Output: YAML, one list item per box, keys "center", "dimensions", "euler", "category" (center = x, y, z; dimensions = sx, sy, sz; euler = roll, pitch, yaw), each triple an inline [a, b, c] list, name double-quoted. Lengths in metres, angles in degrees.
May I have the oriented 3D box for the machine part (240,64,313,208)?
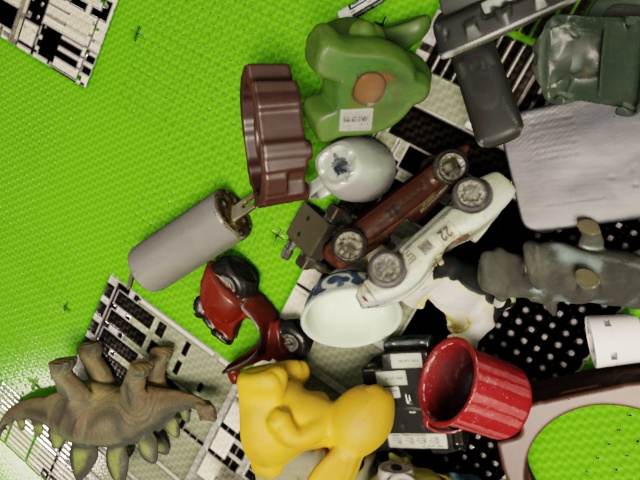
- center: [-0.057, -0.122, 0.643]
  dimensions: [0.056, 0.179, 0.179]
  euler: [-9, 91, -14]
  category: "machine part"

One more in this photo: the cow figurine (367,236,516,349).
- center: [0.137, 0.042, 0.625]
  dimensions: [0.167, 0.068, 0.098]
  euler: [41, 102, 11]
  category: "cow figurine"

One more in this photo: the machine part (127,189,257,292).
- center: [-0.181, 0.002, 0.744]
  dimensions: [0.243, 0.079, 0.079]
  euler: [-31, 83, 22]
  category: "machine part"

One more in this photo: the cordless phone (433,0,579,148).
- center: [0.199, -0.195, 0.548]
  dimensions: [0.147, 0.088, 0.184]
  euler: [-18, 70, 22]
  category: "cordless phone"

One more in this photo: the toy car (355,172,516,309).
- center: [0.118, 0.004, 0.563]
  dimensions: [0.202, 0.073, 0.056]
  euler: [-41, 76, -5]
  category: "toy car"

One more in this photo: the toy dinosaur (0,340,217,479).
- center: [-0.344, 0.260, 0.816]
  dimensions: [0.472, 0.105, 0.198]
  euler: [-3, 96, 27]
  category: "toy dinosaur"

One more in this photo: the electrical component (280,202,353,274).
- center: [-0.001, -0.004, 0.692]
  dimensions: [0.078, 0.045, 0.102]
  euler: [37, 105, 45]
  category: "electrical component"

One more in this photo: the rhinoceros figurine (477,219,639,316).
- center: [0.262, 0.033, 0.555]
  dimensions: [0.190, 0.112, 0.073]
  euler: [3, 67, 3]
  category: "rhinoceros figurine"

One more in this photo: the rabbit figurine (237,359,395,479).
- center: [0.000, 0.211, 0.610]
  dimensions: [0.173, 0.121, 0.162]
  euler: [-7, 69, 10]
  category: "rabbit figurine"

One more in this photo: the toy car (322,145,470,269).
- center: [0.089, -0.036, 0.608]
  dimensions: [0.202, 0.089, 0.053]
  euler: [-37, 91, 1]
  category: "toy car"

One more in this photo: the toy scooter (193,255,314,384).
- center: [-0.108, 0.118, 0.727]
  dimensions: [0.184, 0.075, 0.135]
  euler: [45, 109, 8]
  category: "toy scooter"

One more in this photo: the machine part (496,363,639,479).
- center: [0.305, 0.242, 0.565]
  dimensions: [0.201, 0.087, 0.201]
  euler: [-21, 85, 21]
  category: "machine part"

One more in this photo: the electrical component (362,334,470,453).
- center: [0.116, 0.183, 0.650]
  dimensions: [0.115, 0.058, 0.134]
  euler: [-6, 92, 20]
  category: "electrical component"

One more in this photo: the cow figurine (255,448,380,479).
- center: [0.010, 0.311, 0.688]
  dimensions: [0.195, 0.085, 0.127]
  euler: [-9, 85, 20]
  category: "cow figurine"

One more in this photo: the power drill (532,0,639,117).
- center: [0.302, -0.170, 0.444]
  dimensions: [0.232, 0.207, 0.085]
  euler: [34, 146, 52]
  category: "power drill"

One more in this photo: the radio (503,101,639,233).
- center: [0.311, -0.086, 0.546]
  dimensions: [0.230, 0.073, 0.131]
  euler: [-9, 91, 24]
  category: "radio"

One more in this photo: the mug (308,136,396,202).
- center: [0.027, -0.082, 0.639]
  dimensions: [0.110, 0.107, 0.080]
  euler: [-22, 84, 20]
  category: "mug"

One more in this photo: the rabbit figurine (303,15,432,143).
- center: [0.049, -0.210, 0.606]
  dimensions: [0.159, 0.170, 0.121]
  euler: [-11, 133, -2]
  category: "rabbit figurine"

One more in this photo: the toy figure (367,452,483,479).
- center: [0.135, 0.306, 0.608]
  dimensions: [0.180, 0.082, 0.089]
  euler: [15, 85, -13]
  category: "toy figure"
